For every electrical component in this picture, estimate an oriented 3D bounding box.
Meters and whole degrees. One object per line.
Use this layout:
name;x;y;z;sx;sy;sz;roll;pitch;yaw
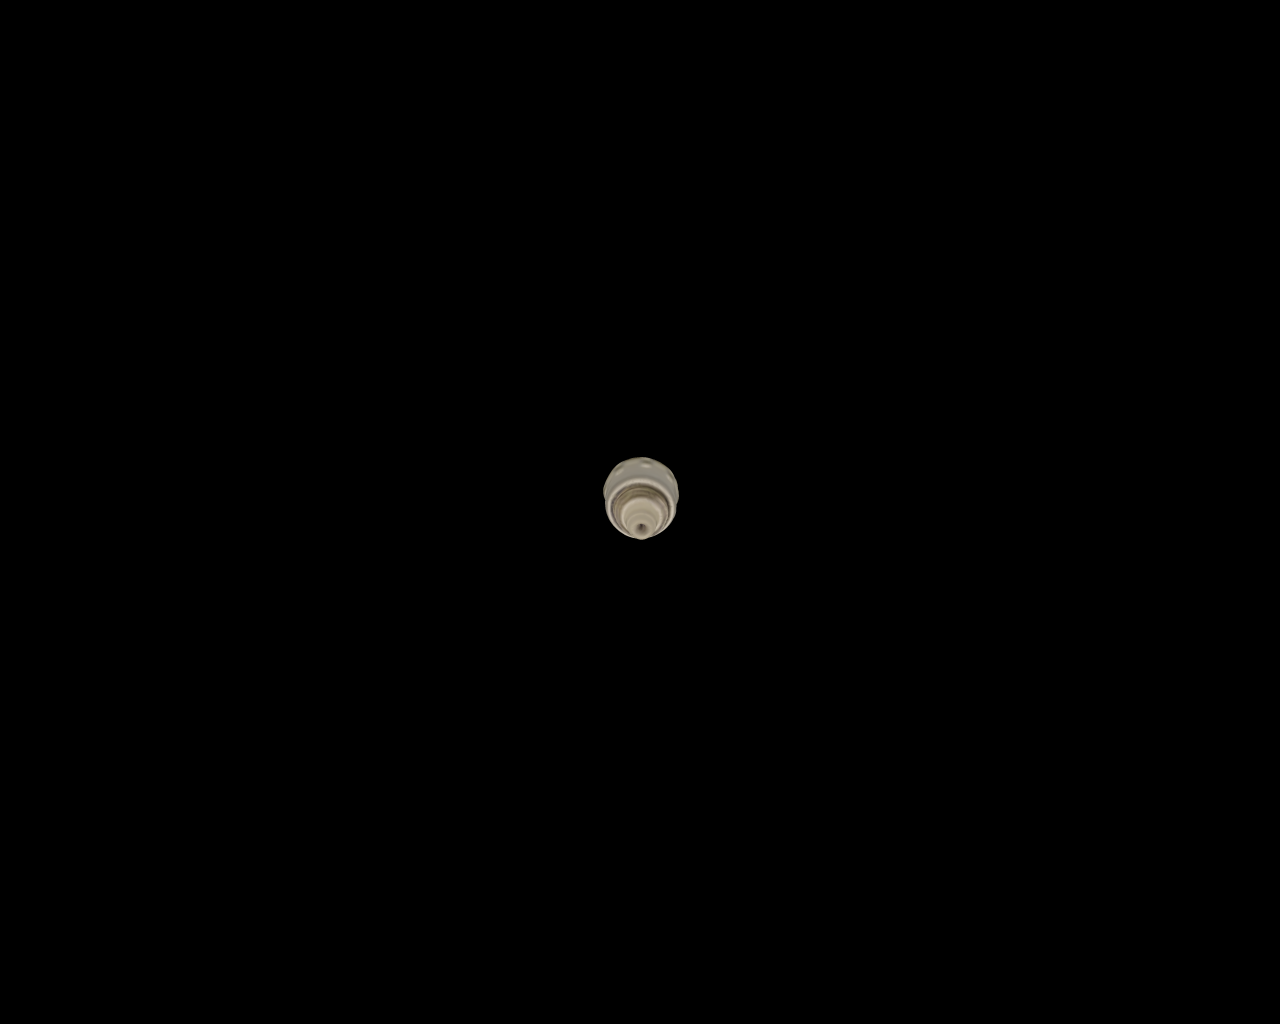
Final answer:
electrical component;0.001;-0.003;0.650;0.048;0.048;0.062;0;25;0
